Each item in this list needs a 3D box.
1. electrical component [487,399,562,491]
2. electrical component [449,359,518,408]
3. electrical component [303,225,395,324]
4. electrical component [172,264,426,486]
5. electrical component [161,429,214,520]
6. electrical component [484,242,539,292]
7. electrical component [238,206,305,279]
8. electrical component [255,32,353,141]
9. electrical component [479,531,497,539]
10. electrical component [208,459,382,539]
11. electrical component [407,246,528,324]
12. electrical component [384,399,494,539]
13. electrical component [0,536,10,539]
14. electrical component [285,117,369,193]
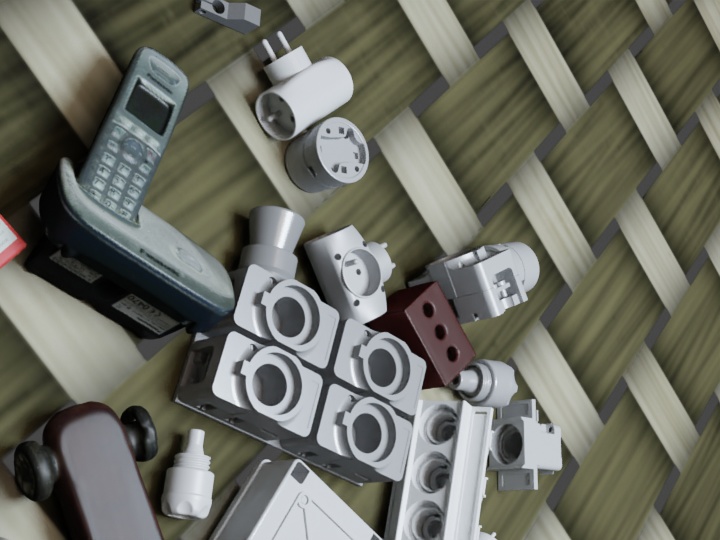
[{"bbox_3d":[0.153,0.162,0.989,0.064,0.042,0.081,14,71,-40],"label":"electrical component"},{"bbox_3d":[0.107,0.101,0.963,0.062,0.043,0.043,11,72,-38],"label":"electrical component"},{"bbox_3d":[0.000,0.000,0.894,0.079,0.044,0.077,-27,97,-42],"label":"electrical component"},{"bbox_3d":[-0.037,0.084,0.829,0.186,0.060,0.105,31,60,-32],"label":"electrical component"},{"bbox_3d":[-0.120,0.143,0.759,0.035,0.035,0.061,22,63,-36],"label":"electrical component"},{"bbox_3d":[0.135,0.001,1.006,0.047,0.055,0.055,-13,88,-46],"label":"electrical component"},{"bbox_3d":[-0.069,-0.016,0.837,0.045,0.045,0.055,25,65,-35],"label":"electrical component"},{"bbox_3d":[-0.054,-0.157,0.886,0.077,0.044,0.079,-40,106,-40],"label":"electrical component"},{"bbox_3d":[0.093,0.257,0.913,0.078,0.040,0.040,-39,105,-40],"label":"electrical component"},{"bbox_3d":[-0.052,0.212,0.786,0.108,0.056,0.108,48,53,-22],"label":"electrical component"},{"bbox_3d":[0.092,0.014,0.940,0.050,0.089,0.055,-23,95,-42],"label":"electrical component"},{"bbox_3d":[0.071,0.176,0.897,0.063,0.079,0.121,43,51,-52],"label":"electrical component"},{"bbox_3d":[-0.226,0.206,0.644,0.043,0.043,0.081,47,53,-23],"label":"electrical component"},{"bbox_3d":[-0.029,-0.093,0.890,0.055,0.047,0.055,12,72,-39],"label":"electrical component"}]
